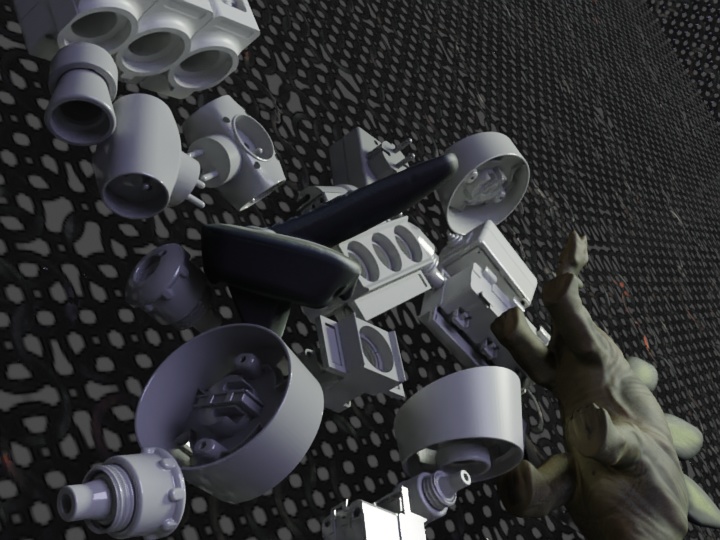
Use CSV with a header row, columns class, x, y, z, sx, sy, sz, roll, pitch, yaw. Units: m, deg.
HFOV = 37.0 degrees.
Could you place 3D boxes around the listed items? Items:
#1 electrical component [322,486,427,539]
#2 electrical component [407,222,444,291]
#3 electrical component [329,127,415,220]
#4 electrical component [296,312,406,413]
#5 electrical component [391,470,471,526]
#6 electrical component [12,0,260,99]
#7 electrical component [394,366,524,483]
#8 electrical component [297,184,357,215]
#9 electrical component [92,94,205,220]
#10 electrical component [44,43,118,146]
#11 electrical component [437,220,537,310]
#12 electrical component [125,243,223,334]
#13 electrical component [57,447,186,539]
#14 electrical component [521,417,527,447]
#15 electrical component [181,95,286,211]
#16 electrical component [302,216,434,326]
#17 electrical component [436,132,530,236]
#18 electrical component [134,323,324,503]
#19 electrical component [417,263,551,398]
class,x,y,z,sx,sy,sz,roll,pitch,yaw
electrical component,0.010,0.181,0.698,0.064,0.042,0.081,31,37,-36
electrical component,0.049,-0.008,0.950,0.062,0.043,0.043,46,30,-22
electrical component,0.018,-0.088,0.950,0.047,0.076,0.083,31,37,-38
electrical component,-0.009,0.068,0.761,0.081,0.064,0.042,28,39,-42
electrical component,0.051,0.159,0.763,0.035,0.061,0.035,38,33,-31
electrical component,-0.155,-0.178,0.761,0.150,0.089,0.061,8,54,-54
electrical component,0.075,0.119,0.803,0.099,0.099,0.064,29,45,-41
electrical component,-0.024,-0.051,0.886,0.046,0.040,0.040,-1,61,-50
electrical component,-0.136,-0.068,0.725,0.079,0.044,0.077,33,36,-37
electrical component,-0.182,-0.115,0.703,0.045,0.045,0.055,31,37,-38
electrical component,0.116,-0.001,1.026,0.096,0.062,0.061,51,29,-10
electrical component,-0.113,0.017,0.676,0.062,0.048,0.048,46,29,-33
electrical component,-0.125,0.117,0.554,0.062,0.048,0.048,4,57,-48
electrical component,0.106,0.128,0.902,0.063,0.042,0.081,50,30,-19
electrical component,-0.101,-0.083,0.793,0.077,0.044,0.079,56,28,-1
electrical component,0.000,0.000,0.845,0.078,0.063,0.121,59,29,5
electrical component,0.124,-0.090,1.097,0.099,0.099,0.064,21,38,-47
electrical component,-0.073,0.081,0.619,0.064,0.099,0.099,45,30,-31
electrical component,0.117,0.056,0.967,0.121,0.063,0.078,46,30,-19
